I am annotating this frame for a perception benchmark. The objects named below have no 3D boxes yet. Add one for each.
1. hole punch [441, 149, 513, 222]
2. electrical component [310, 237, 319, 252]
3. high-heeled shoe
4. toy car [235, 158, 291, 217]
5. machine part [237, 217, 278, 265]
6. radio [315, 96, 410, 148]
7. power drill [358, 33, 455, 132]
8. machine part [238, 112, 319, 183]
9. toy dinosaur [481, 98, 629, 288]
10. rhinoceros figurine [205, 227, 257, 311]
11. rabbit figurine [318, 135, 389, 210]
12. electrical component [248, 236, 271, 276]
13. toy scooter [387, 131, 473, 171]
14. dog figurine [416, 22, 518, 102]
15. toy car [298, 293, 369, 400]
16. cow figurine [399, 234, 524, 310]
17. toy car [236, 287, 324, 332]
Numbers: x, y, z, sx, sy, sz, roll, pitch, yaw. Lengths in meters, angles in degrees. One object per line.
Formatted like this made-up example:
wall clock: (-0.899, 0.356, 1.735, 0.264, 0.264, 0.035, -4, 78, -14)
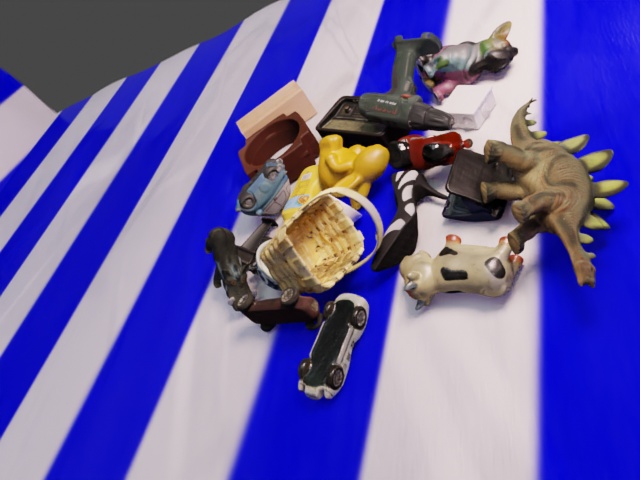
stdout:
hole punch: (0.290, -0.091, 0.993, 0.116, 0.092, 0.142, 19, 58, 11)
electrical component: (-0.002, -0.004, 1.167, 0.063, 0.021, 0.094, -31, 40, 9)
high-heeled shoe: (0.138, -0.047, 1.048, 0.145, 0.086, 0.249, 26, 59, 39)
toy car: (-0.125, -0.114, 1.294, 0.161, 0.103, 0.109, -45, 20, 12)
machine part: (-0.153, 0.005, 1.264, 0.084, 0.039, 0.139, 16, 65, 51)
radio: (0.112, -0.283, 1.306, 0.230, 0.073, 0.131, 18, 65, 43)
power drill: (0.204, -0.334, 1.159, 0.232, 0.086, 0.207, 11, 88, 36)
machine part: (-0.106, -0.230, 1.415, 0.201, 0.087, 0.201, -35, 39, 7)
toy dinosaur: (0.371, -0.108, 0.886, 0.199, 0.104, 0.472, -3, 46, -1)
rhinoceros figurine: (-0.191, 0.063, 1.169, 0.112, 0.073, 0.190, -43, 63, 58)
rabbit figurine: (0.073, -0.156, 1.167, 0.173, 0.121, 0.162, -4, 62, 48)
electrical component: (-0.125, 0.036, 1.193, 0.045, 0.078, 0.102, 15, 66, 18)
toy scooter: (0.234, -0.187, 1.113, 0.135, 0.075, 0.184, -18, 13, -26)
dog figurine: (0.342, -0.425, 1.249, 0.219, 0.108, 0.192, -26, 38, 9)
toy car: (0.026, 0.184, 0.942, 0.074, 0.056, 0.202, 6, 57, 33)
cow figurine: (0.222, 0.056, 0.895, 0.195, 0.085, 0.127, 3, 49, 38)
toy car: (-0.078, 0.131, 1.024, 0.202, 0.089, 0.053, -12, 43, 47)
